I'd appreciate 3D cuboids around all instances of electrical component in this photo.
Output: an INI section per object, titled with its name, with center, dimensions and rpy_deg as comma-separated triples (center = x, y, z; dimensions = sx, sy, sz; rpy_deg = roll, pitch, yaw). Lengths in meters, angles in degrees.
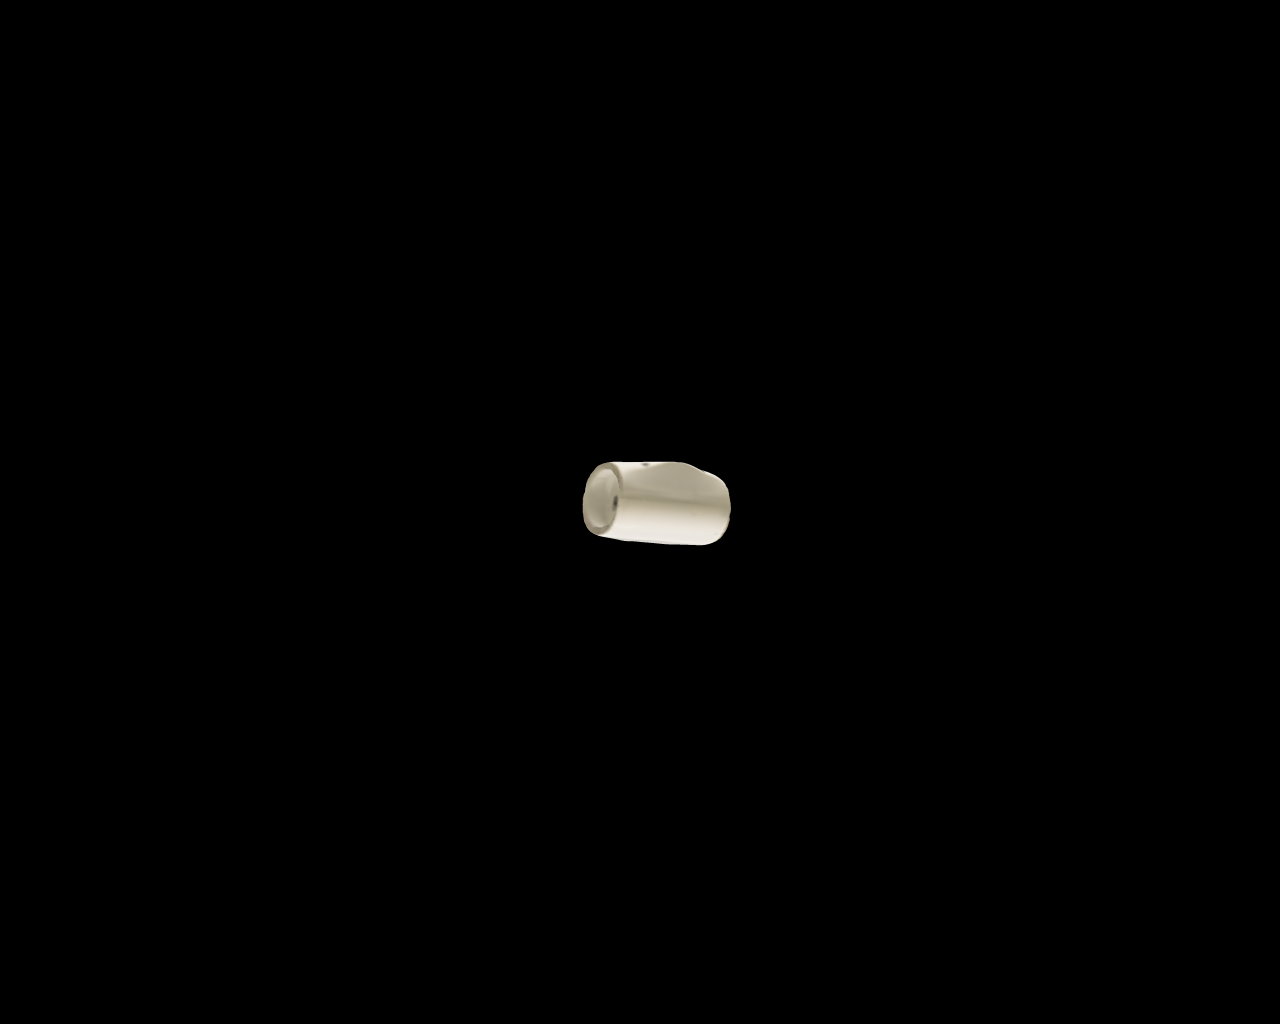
[electrical component]
center = 0.001, -0.003, 0.650
dimensions = 0.077, 0.043, 0.079
rpy_deg = 5, -10, -32
